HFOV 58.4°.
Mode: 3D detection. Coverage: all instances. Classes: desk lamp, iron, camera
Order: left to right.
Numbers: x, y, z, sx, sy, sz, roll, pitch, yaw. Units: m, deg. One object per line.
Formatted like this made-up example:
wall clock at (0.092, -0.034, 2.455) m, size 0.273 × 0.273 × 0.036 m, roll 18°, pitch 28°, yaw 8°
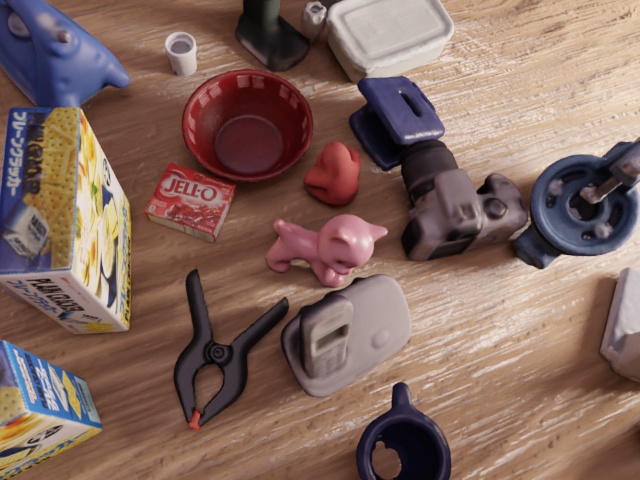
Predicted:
iron at (-0.361, -0.271, 0.704) m, size 0.258 × 0.141 × 0.119 m, roll 42°, pitch 70°, yaw 11°
camera at (0.164, -0.059, 0.698) m, size 0.143 × 0.101 × 0.137 m, roll -12°, pitch 70°, yaw -11°
desk lamp at (0.393, 0.100, 0.599) m, size 0.118 × 0.213 × 0.203 m, roll 23°, pitch 68°, yaw 3°

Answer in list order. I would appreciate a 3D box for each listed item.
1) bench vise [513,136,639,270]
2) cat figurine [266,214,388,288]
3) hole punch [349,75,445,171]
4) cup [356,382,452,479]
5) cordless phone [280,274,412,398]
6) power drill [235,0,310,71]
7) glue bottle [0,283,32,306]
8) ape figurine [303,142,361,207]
bench vise at (0.325, -0.076, 0.658) m, size 0.121 × 0.220 × 0.208 m, roll 30°, pitch 68°, yaw 6°
cat figurine at (0.006, 0.002, 0.648) m, size 0.128 × 0.118 × 0.067 m, roll 15°, pitch 68°, yaw 0°
hole punch at (0.102, -0.163, 0.738) m, size 0.101 × 0.091 × 0.108 m, roll -27°, pitch 74°, yaw -15°
cup at (0.076, 0.210, 0.586) m, size 0.091 × 0.095 × 0.118 m, roll 2°, pitch 68°, yaw -5°
cordless phone at (0.034, 0.084, 0.582) m, size 0.148 × 0.185 × 0.094 m, roll -31°, pitch 75°, yaw -16°
power drill at (-0.055, -0.317, 0.719) m, size 0.229 × 0.208 × 0.076 m, roll 43°, pitch 71°, yaw 11°
glue bottle at (-0.310, 0.011, 0.580) m, size 0.037 × 0.173 × 0.078 m, roll 2°, pitch 68°, yaw -5°
ape figurine at (0.018, -0.087, 0.699) m, size 0.078 × 0.092 × 0.076 m, roll -15°, pitch 71°, yaw -12°
